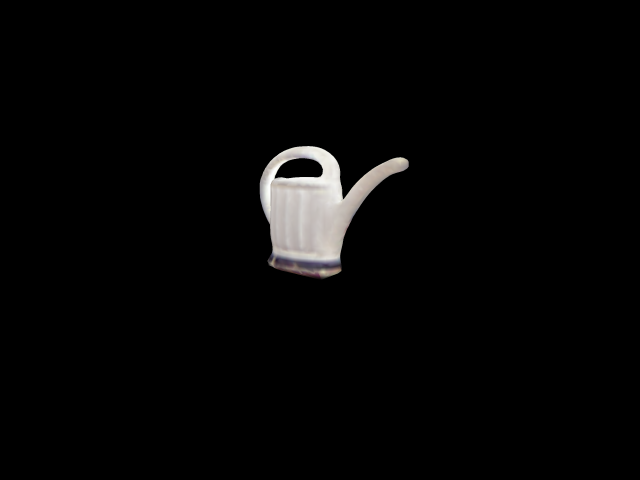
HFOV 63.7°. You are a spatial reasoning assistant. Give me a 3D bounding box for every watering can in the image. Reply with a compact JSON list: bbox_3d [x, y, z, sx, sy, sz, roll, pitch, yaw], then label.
[{"bbox_3d":[0.003,-0.043,0.850,0.104,0.223,0.348,-6,10,-40],"label":"watering can"}]
